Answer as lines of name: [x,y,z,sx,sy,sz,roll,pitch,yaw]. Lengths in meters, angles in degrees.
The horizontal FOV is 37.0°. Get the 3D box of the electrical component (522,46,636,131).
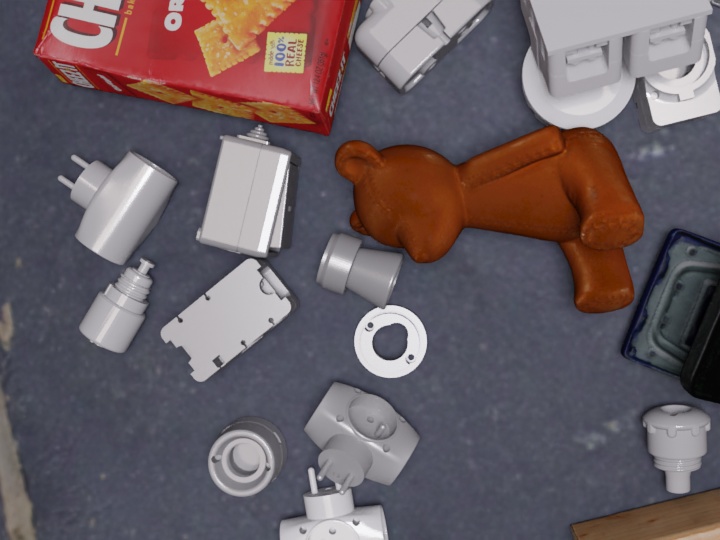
electrical component: [0.158,-0.140,0.789,0.080,0.051,0.080,0,91,4]

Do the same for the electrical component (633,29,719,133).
electrical component: [0.224,-0.151,0.781,0.050,0.056,0.089,-14,90,4]

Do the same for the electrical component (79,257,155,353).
electrical component: [-0.182,0.027,0.822,0.040,0.040,0.078,31,93,3]

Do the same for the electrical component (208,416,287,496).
electrical component: [-0.086,0.142,0.813,0.055,0.047,0.055,0,91,4]

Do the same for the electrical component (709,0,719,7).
electrical component: [0.302,-0.231,0.771,0.061,0.062,0.096,21,92,4]

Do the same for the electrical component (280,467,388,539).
electrical component: [-0.022,0.186,0.811,0.077,0.044,0.079,-10,88,3]

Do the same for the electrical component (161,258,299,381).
electrical component: [-0.096,0.036,0.808,0.089,0.056,0.050,-39,88,4]

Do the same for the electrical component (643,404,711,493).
electrical component: [0.234,0.132,0.792,0.048,0.048,0.062,-3,97,4]

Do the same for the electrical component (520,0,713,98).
electrical component: [0.159,-0.216,0.749,0.105,0.060,0.186,-14,61,4]

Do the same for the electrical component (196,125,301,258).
electrical component: [-0.076,-0.059,0.802,0.061,0.062,0.096,14,92,4]

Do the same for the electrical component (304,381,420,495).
electrical component: [-0.006,0.132,0.795,0.077,0.079,0.044,33,133,3]

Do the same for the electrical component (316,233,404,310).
electrical component: [0.000,0.000,0.806,0.055,0.045,0.045,20,92,4]

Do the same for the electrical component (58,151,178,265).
electrical component: [-0.192,-0.057,0.819,0.079,0.044,0.077,34,93,3]

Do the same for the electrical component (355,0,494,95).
electrical component: [0.044,-0.185,0.795,0.095,0.054,0.059,-44,88,4]
